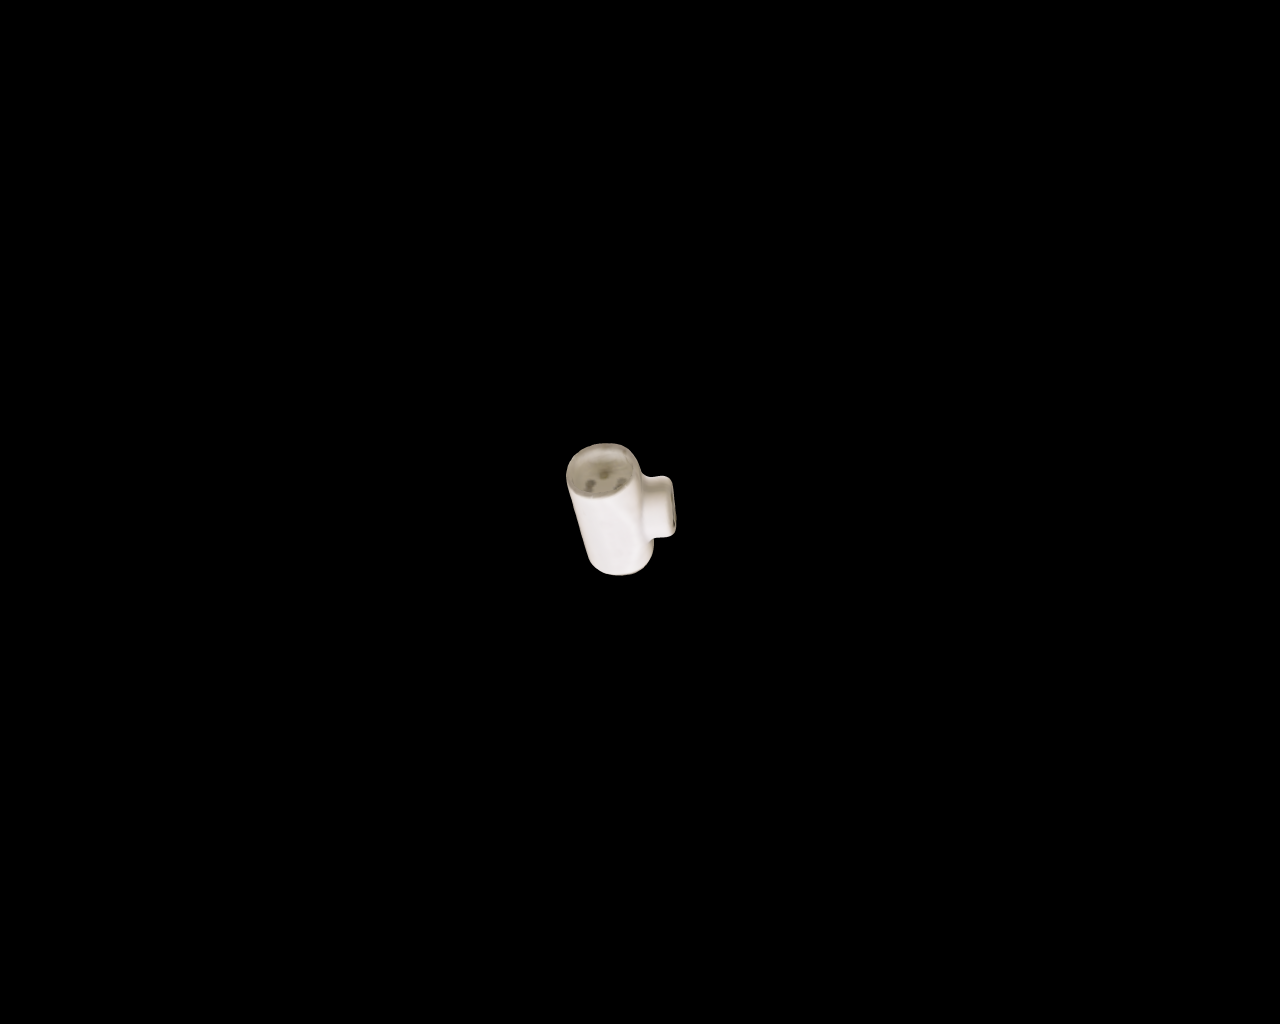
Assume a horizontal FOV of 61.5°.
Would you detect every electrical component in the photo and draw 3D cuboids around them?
[{"bbox_3d":[0.001,-0.003,0.650,0.079,0.044,0.077,-5,-40,6],"label":"electrical component"}]
